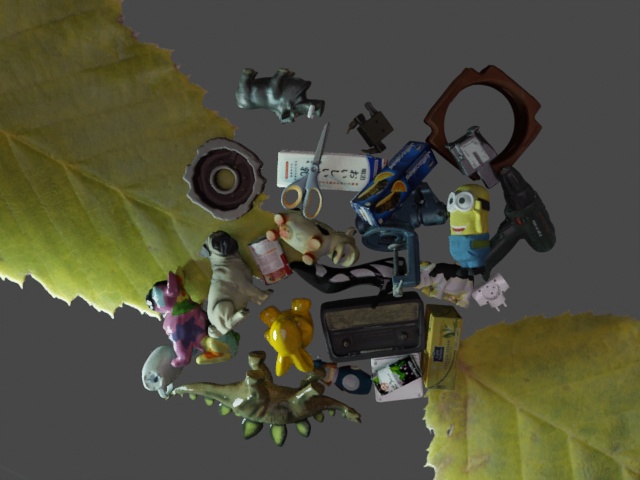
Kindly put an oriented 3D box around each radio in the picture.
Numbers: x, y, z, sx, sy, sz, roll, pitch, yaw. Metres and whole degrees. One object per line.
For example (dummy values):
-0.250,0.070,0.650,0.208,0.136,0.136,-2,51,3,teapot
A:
0.120,0.196,1.217,0.230,0.073,0.131,-7,100,3,radio

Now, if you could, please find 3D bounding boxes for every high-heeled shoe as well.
0.068,0.058,1.206,0.249,0.086,0.145,24,65,15,high-heeled shoe

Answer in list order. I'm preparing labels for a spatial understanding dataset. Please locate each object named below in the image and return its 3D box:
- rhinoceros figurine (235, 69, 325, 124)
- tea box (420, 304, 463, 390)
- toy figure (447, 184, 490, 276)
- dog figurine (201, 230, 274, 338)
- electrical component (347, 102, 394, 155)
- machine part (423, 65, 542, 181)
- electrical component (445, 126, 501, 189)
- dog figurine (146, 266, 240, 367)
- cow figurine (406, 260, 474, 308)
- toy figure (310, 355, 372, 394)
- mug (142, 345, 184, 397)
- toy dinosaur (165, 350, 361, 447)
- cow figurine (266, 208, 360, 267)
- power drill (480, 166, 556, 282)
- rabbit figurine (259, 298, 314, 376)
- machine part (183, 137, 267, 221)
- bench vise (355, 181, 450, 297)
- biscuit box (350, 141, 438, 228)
-0.083,-0.302,1.130,0.190,0.073,0.112,8,99,0,rhinoceros figurine
0.270,0.238,1.209,0.068,0.098,0.169,3,99,0,tea box
0.300,-0.021,1.074,0.082,0.089,0.180,-3,97,32,toy figure
-0.218,0.093,1.168,0.190,0.121,0.172,48,58,3,dog figurine
0.109,-0.234,1.155,0.102,0.045,0.078,47,70,-9,electrical component
0.336,-0.242,1.124,0.201,0.087,0.201,37,98,-6,machine part
0.314,-0.161,1.072,0.075,0.048,0.119,-38,98,8,electrical component
-0.286,0.166,1.208,0.192,0.108,0.219,-8,98,4,dog figurine
0.264,0.082,1.176,0.167,0.068,0.098,20,90,-25,cow figurine
0.044,0.315,1.252,0.154,0.057,0.064,17,62,0,toy figure
-0.366,0.310,1.235,0.081,0.107,0.109,-3,99,4,mug
-0.136,0.365,1.232,0.472,0.105,0.198,11,112,12,toy dinosaur
-0.002,-0.004,1.167,0.195,0.127,0.085,30,123,12,cow figurine
0.384,-0.024,1.146,0.232,0.086,0.207,39,100,-28,power drill
-0.073,0.210,1.165,0.122,0.173,0.162,-6,84,1,rabbit figurine
-0.205,-0.133,1.174,0.179,0.056,0.179,0,99,2,machine part
0.184,0.002,1.133,0.224,0.128,0.240,-2,65,9,bench vise
0.157,-0.120,1.118,0.202,0.059,0.062,-47,129,-15,biscuit box
